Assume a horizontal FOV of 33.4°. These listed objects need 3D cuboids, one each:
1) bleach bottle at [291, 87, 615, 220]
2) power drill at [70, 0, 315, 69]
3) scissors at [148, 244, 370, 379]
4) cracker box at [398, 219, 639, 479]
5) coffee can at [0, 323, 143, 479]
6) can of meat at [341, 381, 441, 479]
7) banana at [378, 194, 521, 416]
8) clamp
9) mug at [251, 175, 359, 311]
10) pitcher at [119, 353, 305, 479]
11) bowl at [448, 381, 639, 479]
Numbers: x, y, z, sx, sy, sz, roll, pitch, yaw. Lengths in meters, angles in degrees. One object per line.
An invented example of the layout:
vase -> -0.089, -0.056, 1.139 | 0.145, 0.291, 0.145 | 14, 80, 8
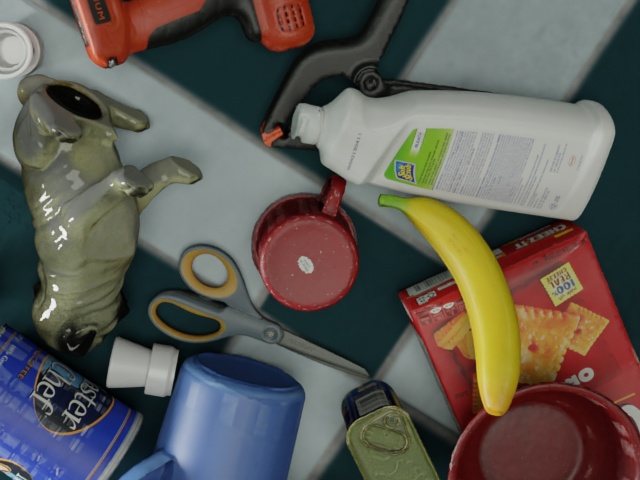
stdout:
bleach bottle -> 0.103, -0.082, 0.866 | 0.250, 0.068, 0.103 | 9, 118, -13
power drill -> -0.108, -0.223, 0.836 | 0.187, 0.057, 0.184 | -18, 99, -12
scissors -> -0.047, 0.061, 0.929 | 0.201, 0.016, 0.096 | 9, 101, -6
cracker box -> 0.186, 0.112, 0.926 | 0.164, 0.072, 0.213 | -24, 102, 2
coffee can -> -0.234, 0.151, 0.890 | 0.140, 0.103, 0.103 | 36, 96, -9
can of meat -> 0.060, 0.180, 0.924 | 0.057, 0.084, 0.102 | -26, 101, 1
banana -> 0.117, 0.041, 0.850 | 0.069, 0.037, 0.198 | -24, 74, -13
clamp -> 0.049, -0.128, 0.890 | 0.210, 0.036, 0.164 | -35, 108, 6
mug -> -0.006, 0.001, 0.887 | 0.093, 0.081, 0.117 | 25, 98, -8
pitcher -> -0.101, 0.223, 0.896 | 0.145, 0.149, 0.243 | 16, 96, 5
bowl -> 0.180, 0.184, 0.875 | 0.162, 0.055, 0.162 | -1, 102, -4
